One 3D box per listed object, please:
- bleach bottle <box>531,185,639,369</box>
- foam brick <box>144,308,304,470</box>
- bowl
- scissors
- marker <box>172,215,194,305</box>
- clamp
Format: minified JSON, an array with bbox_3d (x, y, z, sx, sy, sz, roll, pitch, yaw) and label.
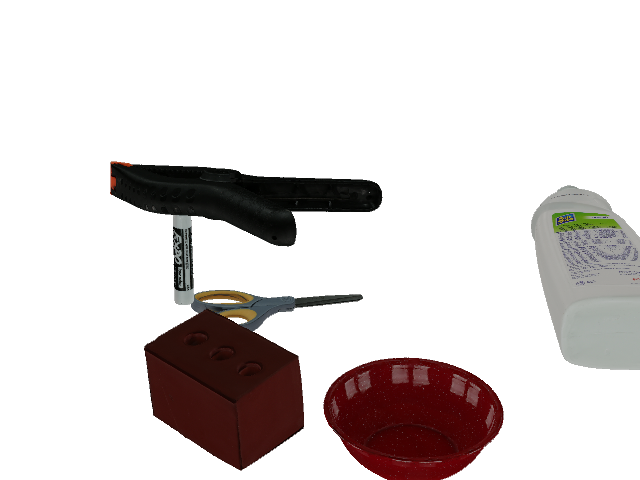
[{"bbox_3d":[0.239,0.016,0.917,0.102,0.068,0.250,0,27,5],"label":"bleach bottle"},{"bbox_3d":[-0.055,0.084,0.612,0.078,0.051,0.052,23,37,35],"label":"foam brick"},{"bbox_3d":[0.083,0.172,0.971,0.162,0.055,0.162,0,27,0],"label":"bowl"},{"bbox_3d":[-0.045,0.081,1.203,0.201,0.016,0.096,3,25,-8],"label":"scissors"},{"bbox_3d":[-0.130,0.003,1.010,0.020,0.121,0.020,1,22,-1],"label":"marker"},{"bbox_3d":[-0.074,-0.032,0.801,0.210,0.036,0.164,8,13,17],"label":"clamp"}]
